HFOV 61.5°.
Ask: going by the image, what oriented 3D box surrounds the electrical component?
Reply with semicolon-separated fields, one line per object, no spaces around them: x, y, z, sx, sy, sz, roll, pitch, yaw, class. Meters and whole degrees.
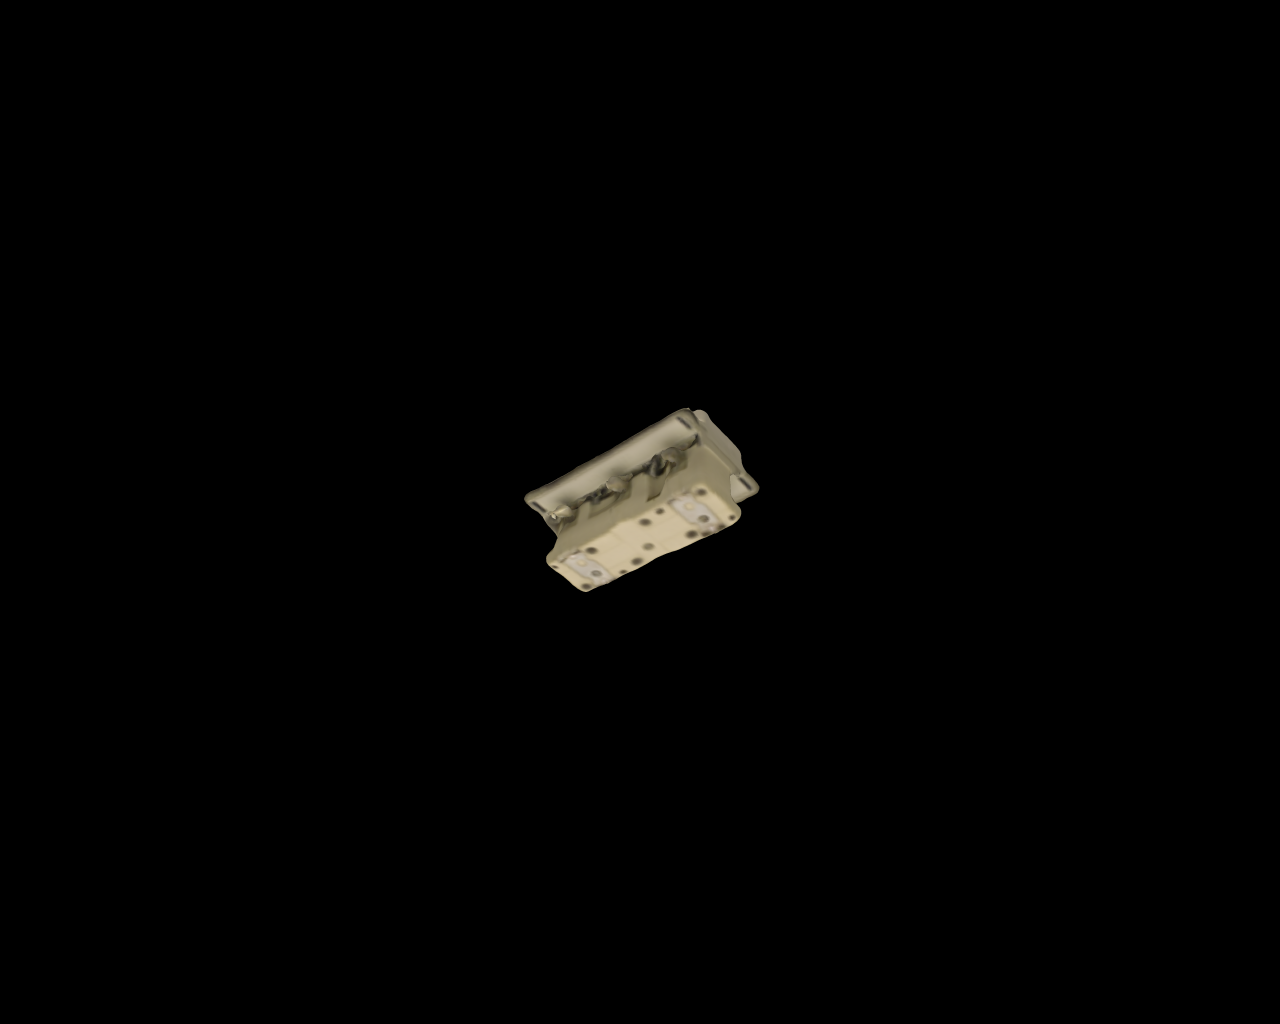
0.001;-0.003;0.650;0.121;0.063;0.078;-26;-49;25;electrical component
